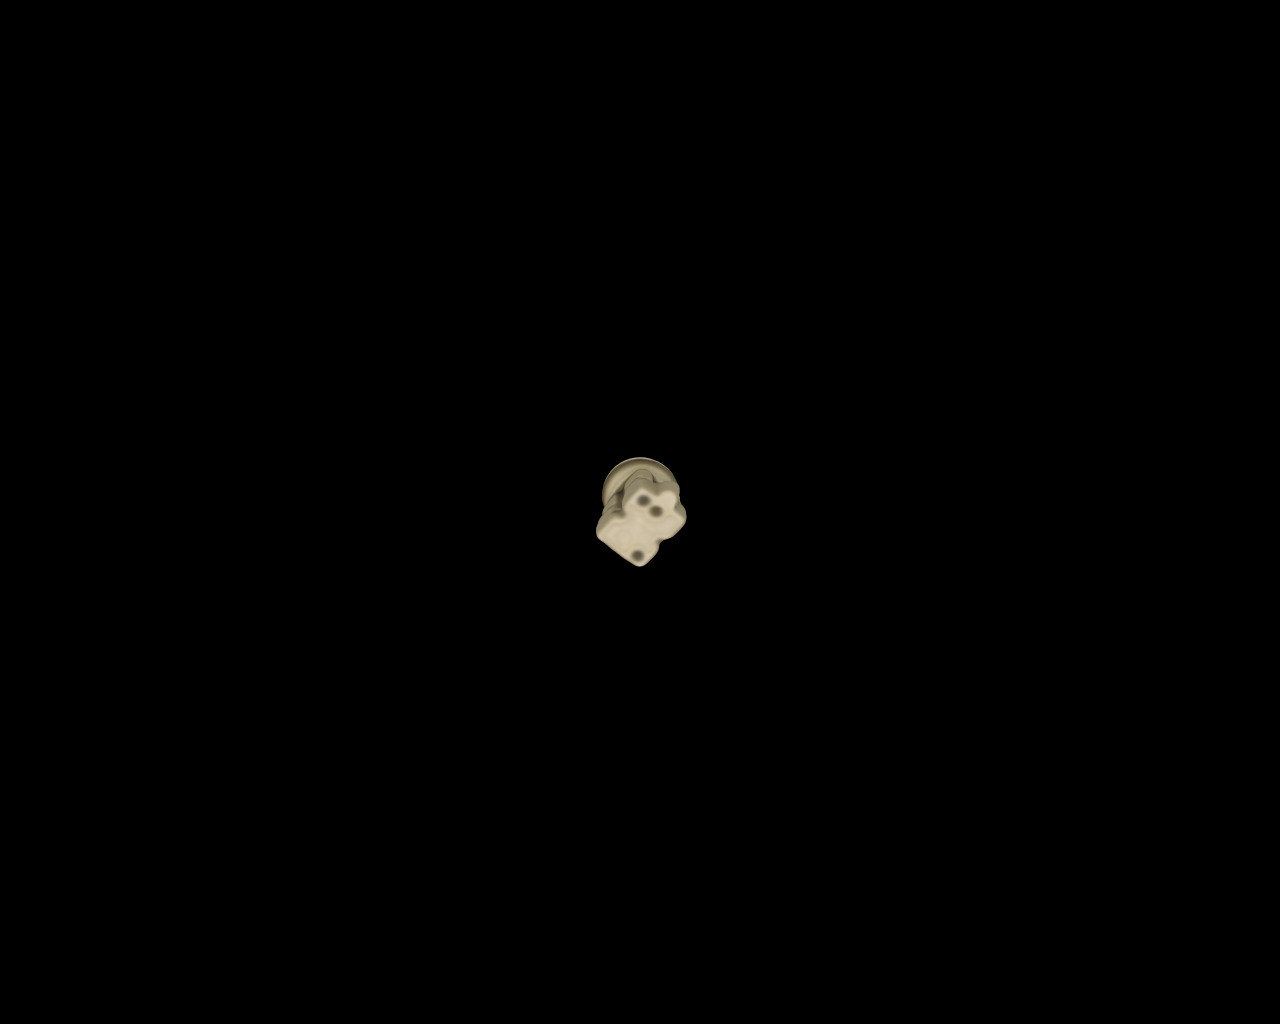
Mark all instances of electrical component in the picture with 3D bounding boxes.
[{"bbox_3d":[0.001,-0.003,0.650,0.048,0.066,0.055,38,20,-16],"label":"electrical component"}]
